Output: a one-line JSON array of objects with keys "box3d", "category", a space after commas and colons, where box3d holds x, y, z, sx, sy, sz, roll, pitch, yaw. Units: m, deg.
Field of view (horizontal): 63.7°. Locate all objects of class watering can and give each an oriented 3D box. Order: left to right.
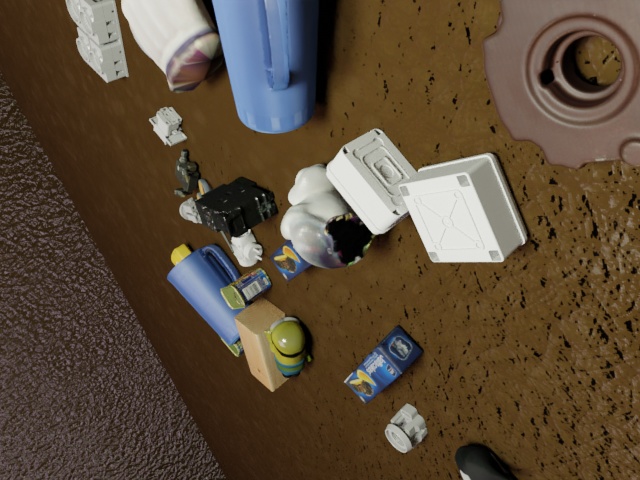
[{"box3d": [-0.225, -0.365, 0.782, 0.105, 0.224, 0.343, -35, 3, -29], "category": "watering can"}]

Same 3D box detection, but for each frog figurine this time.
[{"box3d": [0.002, -0.037, 0.734, 0.138, 0.120, 0.162, -23, 41, -27], "category": "frog figurine"}]
